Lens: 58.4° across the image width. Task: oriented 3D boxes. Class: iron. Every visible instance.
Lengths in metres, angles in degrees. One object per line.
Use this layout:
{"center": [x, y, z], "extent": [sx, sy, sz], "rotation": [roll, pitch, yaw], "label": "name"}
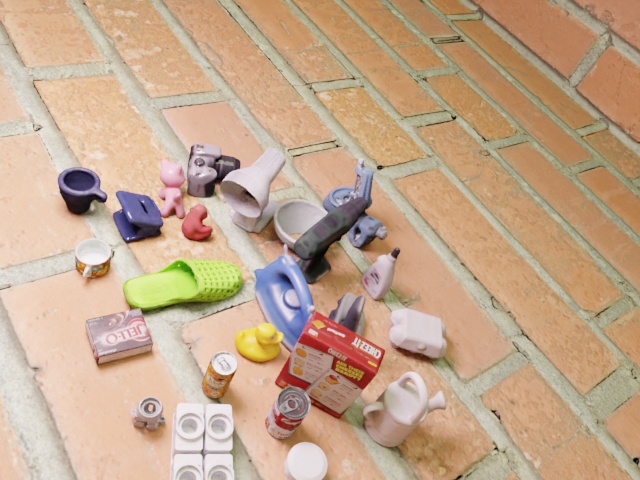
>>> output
{"center": [-0.054, 0.140, 1.304], "extent": [0.119, 0.141, 0.257], "rotation": [-10, 55, -31], "label": "iron"}

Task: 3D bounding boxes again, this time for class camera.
{"center": [-0.282, -0.193, 1.530], "extent": [0.137, 0.100, 0.143], "rotation": [8, 48, -18], "label": "camera"}

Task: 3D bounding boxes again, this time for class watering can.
{"center": [0.178, 0.342, 1.190], "extent": [0.173, 0.194, 0.100], "rotation": [-17, 59, -35], "label": "watering can"}

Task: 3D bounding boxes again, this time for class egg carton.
{"center": [0.240, 0.232, 1.407], "extent": [0.150, 0.069, 0.107], "rotation": [17, 45, -10], "label": "egg carton"}

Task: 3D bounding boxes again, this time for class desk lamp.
{"center": [-0.163, -0.121, 1.439], "extent": [0.118, 0.213, 0.203], "rotation": [32, 45, 6], "label": "desk lamp"}

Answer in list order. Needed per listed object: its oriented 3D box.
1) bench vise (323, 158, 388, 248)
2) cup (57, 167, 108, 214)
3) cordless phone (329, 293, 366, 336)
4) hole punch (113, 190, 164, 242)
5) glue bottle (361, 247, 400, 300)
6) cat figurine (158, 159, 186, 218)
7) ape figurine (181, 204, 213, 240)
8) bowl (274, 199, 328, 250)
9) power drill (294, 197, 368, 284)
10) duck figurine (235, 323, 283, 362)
{"center": [0.119, -0.103, 1.548], "extent": [0.207, 0.219, 0.122], "rotation": [34, 45, 7], "label": "bench vise"}
{"center": [-0.547, -0.102, 1.331], "extent": [0.117, 0.095, 0.092], "rotation": [27, 45, 1], "label": "cup"}
{"center": [0.079, 0.169, 1.308], "extent": [0.094, 0.185, 0.147], "rotation": [22, 45, -4], "label": "cordless phone"}
{"center": [-0.428, -0.066, 1.355], "extent": [0.101, 0.091, 0.108], "rotation": [-15, 58, -34], "label": "hole punch"}
{"center": [0.161, 0.075, 1.439], "extent": [0.037, 0.173, 0.078], "rotation": [-19, 60, -36], "label": "glue bottle"}
{"center": [-0.366, -0.137, 1.430], "extent": [0.067, 0.117, 0.127], "rotation": [-1, 51, -25], "label": "cat figurine"}
{"center": [-0.298, -0.049, 1.399], "extent": [0.076, 0.092, 0.077], "rotation": [-9, 55, -31], "label": "ape figurine"}
{"center": [-0.049, -0.024, 1.503], "extent": [0.168, 0.074, 0.167], "rotation": [13, 46, -14], "label": "bowl"}
{"center": [0.013, 0.005, 1.409], "extent": [0.075, 0.208, 0.230], "rotation": [41, 46, 14], "label": "power drill"}
{"center": [-0.129, 0.212, 1.244], "extent": [0.105, 0.086, 0.077], "rotation": [14, 46, -12], "label": "duck figurine"}
